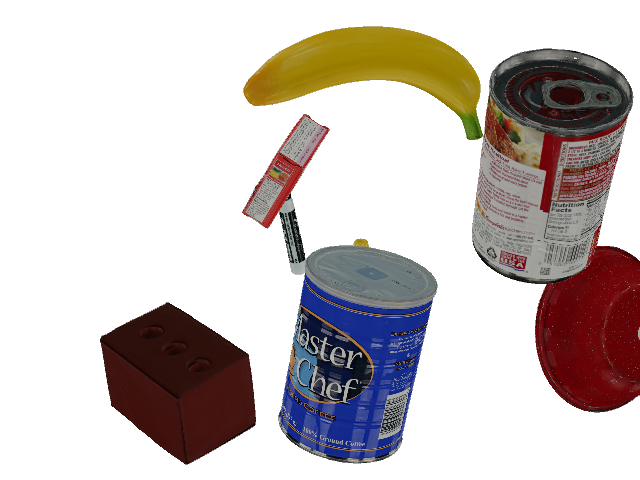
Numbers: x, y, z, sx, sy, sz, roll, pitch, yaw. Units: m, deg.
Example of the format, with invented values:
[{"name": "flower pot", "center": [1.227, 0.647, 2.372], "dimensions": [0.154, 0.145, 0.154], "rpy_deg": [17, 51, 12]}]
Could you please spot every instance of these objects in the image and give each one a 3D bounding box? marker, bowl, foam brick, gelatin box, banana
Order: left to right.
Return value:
[{"name": "foam brick", "center": [-0.083, 0.082, 0.619], "dimensions": [0.052, 0.051, 0.078], "rpy_deg": [-27, 40, -37]}, {"name": "gelatin box", "center": [-0.031, -0.063, 0.953], "dimensions": [0.030, 0.073, 0.089], "rpy_deg": [32, 34, -3]}, {"name": "marker", "center": [-0.034, -0.018, 1.164], "dimensions": [0.020, 0.121, 0.020], "rpy_deg": [-9, 29, 5]}, {"name": "banana", "center": [0.041, -0.117, 0.751], "dimensions": [0.197, 0.069, 0.037], "rpy_deg": [6, -1, -26]}, {"name": "bowl", "center": [0.283, 0.086, 1.008], "dimensions": [0.161, 0.162, 0.055], "rpy_deg": [0, 0, -27]}]

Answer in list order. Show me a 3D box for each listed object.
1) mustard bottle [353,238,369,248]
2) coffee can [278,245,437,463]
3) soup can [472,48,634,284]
[{"name": "mustard bottle", "center": [0.054, 0.089, 1.445], "dimensions": [0.096, 0.192, 0.058], "rpy_deg": [-4, 22, -9]}, {"name": "coffee can", "center": [0.028, 0.088, 0.840], "dimensions": [0.102, 0.140, 0.103], "rpy_deg": [9, 21, -4]}, {"name": "soup can", "center": [0.115, -0.036, 0.542], "dimensions": [0.068, 0.102, 0.068], "rpy_deg": [0, 43, 0]}]
